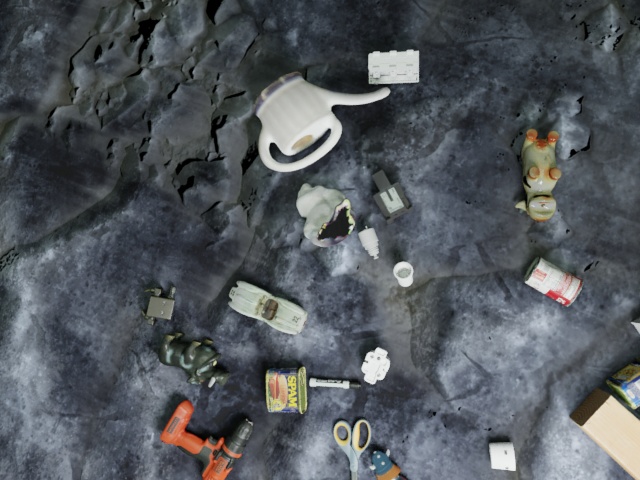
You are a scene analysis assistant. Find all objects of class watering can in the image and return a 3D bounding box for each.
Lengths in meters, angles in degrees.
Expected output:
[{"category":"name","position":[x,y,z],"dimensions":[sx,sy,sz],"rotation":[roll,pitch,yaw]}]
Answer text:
[{"category":"watering can","position":[-0.020,-0.320,1.263],"dimensions":[0.347,0.103,0.226],"rotation":[-37,77,5]}]

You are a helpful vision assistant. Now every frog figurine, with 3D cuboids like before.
[{"category":"frog figurine","position":[0.004,-0.062,1.241],"dimensions":[0.161,0.122,0.137],"rotation":[34,101,48]}]
